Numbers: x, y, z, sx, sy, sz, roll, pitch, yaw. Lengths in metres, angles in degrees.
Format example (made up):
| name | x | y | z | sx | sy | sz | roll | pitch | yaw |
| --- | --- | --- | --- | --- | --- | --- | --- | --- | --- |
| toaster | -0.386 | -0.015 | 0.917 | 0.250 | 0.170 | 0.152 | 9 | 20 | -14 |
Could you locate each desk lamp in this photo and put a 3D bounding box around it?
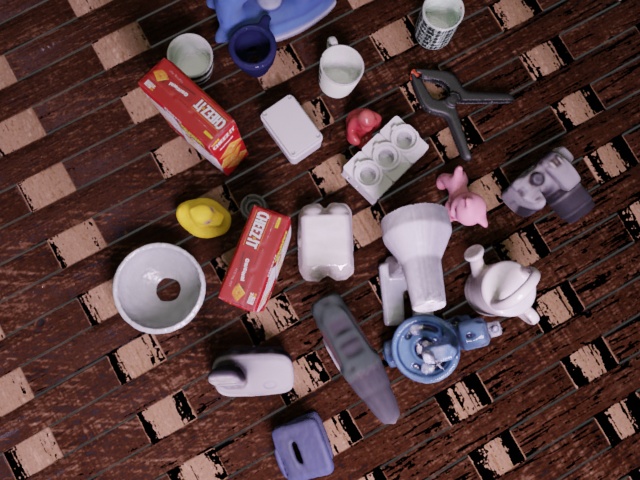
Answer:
| name | x | y | z | sx | sy | sz | roll | pitch | yaw |
| --- | --- | --- | --- | --- | --- | --- | --- | --- | --- |
| desk lamp | 0.170 | 0.050 | 1.017 | 0.118 | 0.213 | 0.203 | -5 | 83 | -2 |

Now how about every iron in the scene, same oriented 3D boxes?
| name | x | y | z | sx | sy | sz | roll | pitch | yaw |
| --- | --- | --- | --- | --- | --- | --- | --- | --- | --- |
| iron | -0.091 | -0.468 | 1.105 | 0.258 | 0.141 | 0.119 | -15 | 84 | -3 |

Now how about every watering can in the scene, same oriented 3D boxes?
| name | x | y | z | sx | sy | sz | roll | pitch | yaw |
| --- | --- | --- | --- | --- | --- | --- | --- | --- | --- |
| watering can | 0.327 | 0.084 | 1.028 | 0.173 | 0.194 | 0.101 | 24 | 83 | 1 |

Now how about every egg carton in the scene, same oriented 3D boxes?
| name | x | y | z | sx | sy | sz | roll | pitch | yaw |
| --- | --- | --- | --- | --- | --- | --- | --- | --- | --- |
| egg carton | 0.010 | 0.004 | 1.090 | 0.107 | 0.069 | 0.150 | -3 | 83 | -2 |

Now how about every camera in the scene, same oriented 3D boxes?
| name | x | y | z | sx | sy | sz | roll | pitch | yaw |
| --- | --- | --- | --- | --- | --- | --- | --- | --- | --- |
| camera | 0.451 | -0.092 | 1.100 | 0.143 | 0.101 | 0.137 | -40 | 86 | -6 |

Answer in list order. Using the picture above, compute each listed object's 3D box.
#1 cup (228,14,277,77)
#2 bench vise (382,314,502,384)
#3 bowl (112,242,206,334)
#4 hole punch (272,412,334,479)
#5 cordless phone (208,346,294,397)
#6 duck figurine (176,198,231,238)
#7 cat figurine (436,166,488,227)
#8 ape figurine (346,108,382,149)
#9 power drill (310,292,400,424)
| name | x | y | z | sx | sy | sz | roll | pitch | yaw |
| --- | --- | --- | --- | --- | --- | --- | --- | --- | --- |
| cup | -0.123 | -0.371 | 1.116 | 0.091 | 0.095 | 0.118 | 22 | 83 | 1 |
| bench vise | 0.218 | 0.171 | 1.002 | 0.207 | 0.219 | 0.121 | -33 | 85 | -5 |
| bowl | -0.292 | 0.091 | 1.067 | 0.167 | 0.074 | 0.167 | 0 | 83 | -2 |
| hole punch | -0.032 | 0.380 | 1.034 | 0.101 | 0.091 | 0.109 | -21 | 84 | -4 |
| cordless phone | -0.120 | 0.237 | 1.000 | 0.147 | 0.185 | 0.094 | -5 | 83 | -2 |
| duck figurine | -0.223 | -0.046 | 1.080 | 0.104 | 0.086 | 0.077 | 15 | 83 | 0 |
| cat figurine | 0.272 | -0.079 | 1.084 | 0.067 | 0.117 | 0.128 | -11 | 84 | -3 |
| ape figurine | 0.085 | -0.226 | 1.108 | 0.078 | 0.092 | 0.076 | -23 | 84 | -4 |
| power drill | 0.060 | 0.200 | 0.999 | 0.075 | 0.208 | 0.229 | -31 | 85 | -5 |
